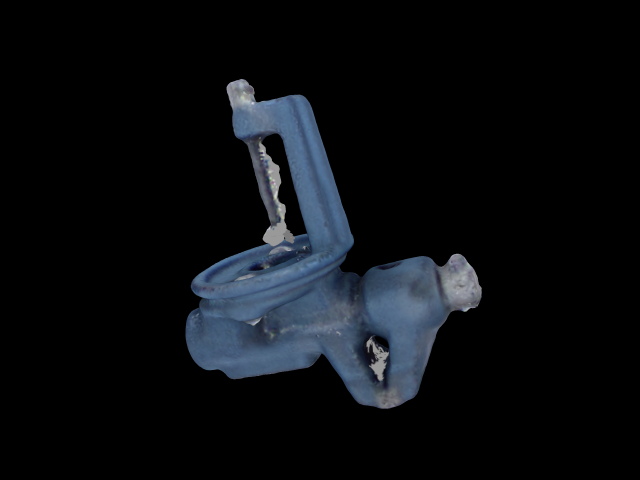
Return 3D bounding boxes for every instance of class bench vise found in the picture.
[{"bbox_3d":[0.003,-0.002,0.412,0.207,0.220,0.121,-1,15,-3],"label":"bench vise"}]
